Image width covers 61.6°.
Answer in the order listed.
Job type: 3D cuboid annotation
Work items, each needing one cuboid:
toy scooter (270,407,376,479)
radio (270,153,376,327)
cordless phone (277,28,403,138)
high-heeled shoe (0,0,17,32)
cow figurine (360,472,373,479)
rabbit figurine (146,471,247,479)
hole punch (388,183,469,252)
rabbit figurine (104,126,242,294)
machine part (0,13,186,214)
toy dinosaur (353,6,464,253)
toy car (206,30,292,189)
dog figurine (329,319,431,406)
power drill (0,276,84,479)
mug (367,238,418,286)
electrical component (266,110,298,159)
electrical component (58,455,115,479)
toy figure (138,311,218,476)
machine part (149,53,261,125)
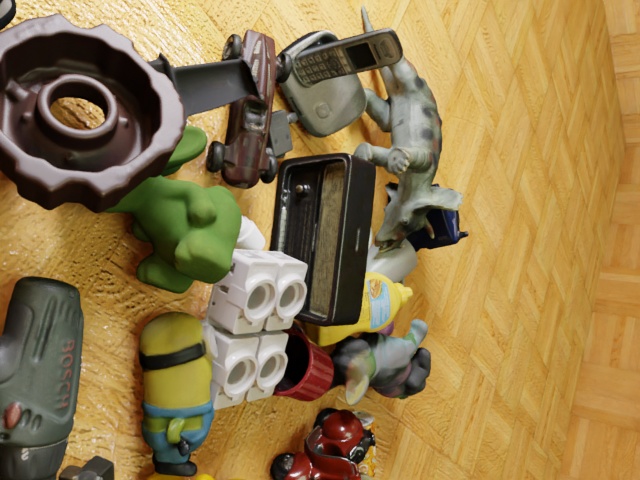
[{"bbox_3d":[0.027,0.328,0.820,0.184,0.135,0.075,-26,112,-49],"label":"toy scooter"},{"bbox_3d":[-0.002,-0.002,0.751,0.073,0.131,0.229,10,86,-51],"label":"radio"},{"bbox_3d":[0.043,-0.222,0.741,0.146,0.184,0.089,56,48,-38],"label":"cordless phone"},{"bbox_3d":[-0.329,-0.125,0.397,0.248,0.086,0.145,-61,170,-3],"label":"high-heeled shoe"},{"bbox_3d":[0.007,0.413,0.834,0.195,0.127,0.085,-5,97,-37],"label":"cow figurine"},{"bbox_3d":[-0.117,0.330,0.649,0.173,0.163,0.122,31,56,-68],"label":"rabbit figurine"},{"bbox_3d":[0.194,-0.042,1.001,0.092,0.142,0.115,16,67,-53],"label":"hole punch"},{"bbox_3d":[-0.165,-0.046,0.558,0.170,0.121,0.159,36,62,-31],"label":"rabbit figurine"},{"bbox_3d":[-0.214,-0.110,0.473,0.179,0.056,0.179,11,65,-26],"label":"machine part"},{"bbox_3d":[0.147,-0.185,0.896,0.192,0.131,0.404,14,72,-45],"label":"toy dinosaur"},{"bbox_3d":[-0.085,-0.164,0.675,0.089,0.053,0.202,11,86,-29],"label":"toy car"},{"bbox_3d":[0.089,0.227,0.918,0.219,0.109,0.191,-29,119,-42],"label":"dog figurine"},{"bbox_3d":[-0.296,0.137,0.436,0.207,0.086,0.232,20,80,-46],"label":"power drill"},{"bbox_3d":[0.109,0.057,0.948,0.107,0.081,0.109,-34,126,-30],"label":"mug"},{"bbox_3d":[-0.061,-0.145,0.747,0.094,0.021,0.063,-34,120,-44],"label":"electrical component"},{"bbox_3d":[-0.233,0.267,0.537,0.078,0.045,0.102,-26,128,-65],"label":"electrical component"},{"bbox_3d":[-0.163,0.171,0.607,0.089,0.082,0.180,7,90,-54],"label":"toy figure"},{"bbox_3d":[-0.137,-0.173,0.605,0.139,0.039,0.084,-15,103,-21],"label":"machine part"}]
